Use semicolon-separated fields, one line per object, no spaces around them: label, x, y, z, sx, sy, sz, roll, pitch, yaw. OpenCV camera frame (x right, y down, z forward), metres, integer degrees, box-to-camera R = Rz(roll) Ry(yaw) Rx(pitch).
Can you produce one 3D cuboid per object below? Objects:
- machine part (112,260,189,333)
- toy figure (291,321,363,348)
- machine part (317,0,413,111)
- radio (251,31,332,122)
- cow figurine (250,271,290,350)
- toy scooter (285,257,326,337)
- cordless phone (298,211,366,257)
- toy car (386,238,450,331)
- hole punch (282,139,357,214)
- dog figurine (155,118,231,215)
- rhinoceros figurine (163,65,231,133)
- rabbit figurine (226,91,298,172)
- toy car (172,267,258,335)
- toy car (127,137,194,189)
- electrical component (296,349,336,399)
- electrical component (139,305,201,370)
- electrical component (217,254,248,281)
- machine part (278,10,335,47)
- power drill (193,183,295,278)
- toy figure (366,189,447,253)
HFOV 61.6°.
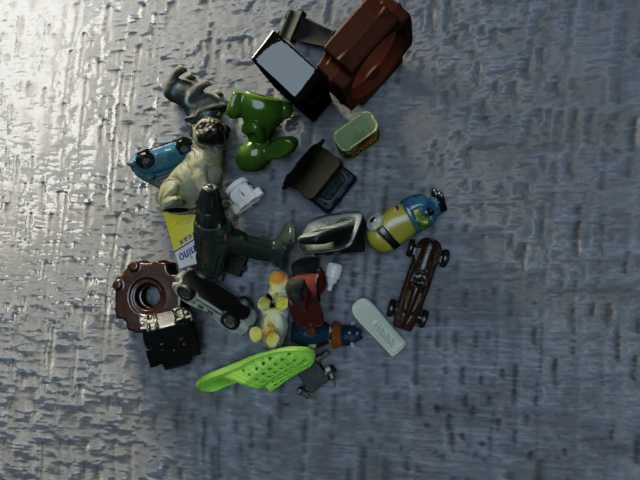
machine part;-0.382;0.128;1.218;0.179;0.056;0.179;0;88;8
toy figure;0.015;0.200;1.153;0.155;0.058;0.064;3;93;4
machine part;0.093;-0.380;1.101;0.087;0.201;0.201;44;94;10
radio;-0.050;-0.327;1.107;0.131;0.229;0.073;43;97;5
cow figurine;-0.092;0.155;1.163;0.068;0.098;0.167;8;69;15
toy scooter;-0.025;0.120;1.117;0.075;0.184;0.135;-13;106;12
cordless phone;-0.003;-0.004;1.089;0.147;0.184;0.088;-6;94;36
toy car;0.205;0.093;1.133;0.089;0.053;0.202;20;89;6
hole punch;0.004;-0.133;1.169;0.142;0.092;0.116;-52;52;6
dog figurine;-0.278;-0.158;1.152;0.172;0.121;0.190;-7;79;-2
rhinoceros figurine;-0.277;-0.309;1.219;0.190;0.073;0.112;40;92;9
rabbit figurine;-0.127;-0.231;1.188;0.159;0.121;0.170;14;107;2
toy car;-0.230;0.132;1.178;0.202;0.073;0.056;32;134;3
toy car;-0.344;-0.167;1.214;0.162;0.109;0.102;-19;109;-9
electrical component;-0.010;0.294;1.156;0.102;0.045;0.078;-31;84;6
electrical component;-0.323;0.218;1.170;0.115;0.058;0.134;-13;122;-13
electrical component;-0.195;0.054;1.211;0.063;0.021;0.094;24;90;9
machine part;-0.024;-0.467;1.207;0.139;0.039;0.084;26;86;11
power drill;-0.159;-0.010;1.114;0.207;0.086;0.231;3;131;-21
toy figure;0.180;-0.039;1.130;0.180;0.082;0.089;-24;82;4
